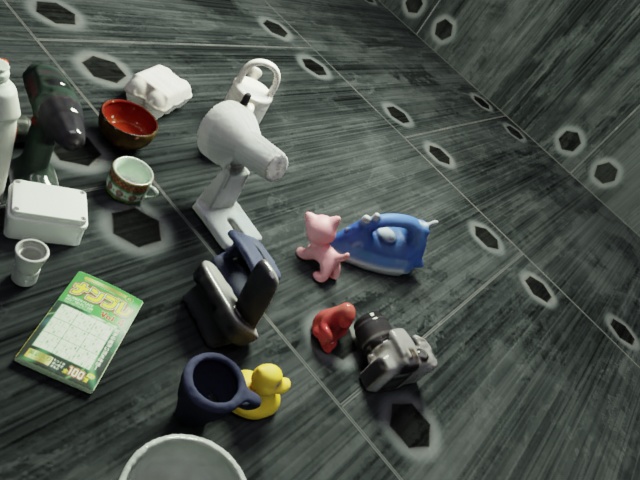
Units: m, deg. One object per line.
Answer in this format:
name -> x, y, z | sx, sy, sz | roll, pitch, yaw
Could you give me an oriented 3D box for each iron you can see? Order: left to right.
iron -> 0.141, -0.011, 1.277 | 0.259, 0.141, 0.118 | 8, 44, -34

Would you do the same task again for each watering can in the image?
watering can -> -0.165, -0.346, 1.348 | 0.101, 0.194, 0.172 | 3, 47, -38

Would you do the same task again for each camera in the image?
camera -> 0.134, 0.197, 1.070 | 0.144, 0.100, 0.136 | 1, 48, -40

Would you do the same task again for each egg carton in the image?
egg carton -> -0.357, -0.330, 1.272 | 0.107, 0.069, 0.150 | 35, 35, -2

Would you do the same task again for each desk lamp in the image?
desk lamp -> -0.155, -0.126, 1.090 | 0.118, 0.213, 0.203 | -16, 60, -49

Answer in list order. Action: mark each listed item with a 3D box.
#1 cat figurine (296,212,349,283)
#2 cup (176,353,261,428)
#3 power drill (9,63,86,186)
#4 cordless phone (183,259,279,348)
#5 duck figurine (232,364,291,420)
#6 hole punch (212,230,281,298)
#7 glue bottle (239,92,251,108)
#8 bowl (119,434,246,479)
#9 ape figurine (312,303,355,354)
cat figurine -> 0.011, 0.004, 1.168 | 0.067, 0.117, 0.127 | -16, 61, -49
cup -> -0.149, 0.224, 0.801 | 0.118, 0.095, 0.091 | 26, 36, -15
power drill -> -0.427, -0.159, 0.898 | 0.076, 0.208, 0.229 | 0, 49, -41
cordless phone -> -0.130, 0.073, 0.911 | 0.094, 0.185, 0.147 | -13, 58, -47
duck figurine -> -0.094, 0.218, 0.863 | 0.105, 0.086, 0.077 | 20, 38, -22
hole punch -> -0.125, 0.036, 1.039 | 0.101, 0.091, 0.108 | -10, 56, -46
glue bottle -> -0.187, -0.246, 1.234 | 0.078, 0.173, 0.037 | 17, 40, -26
bowl -> -0.170, 0.326, 0.685 | 0.168, 0.074, 0.167 | 23, 37, -19
ape figurine -> 0.031, 0.150, 1.043 | 0.078, 0.092, 0.076 | 2, 48, -39
